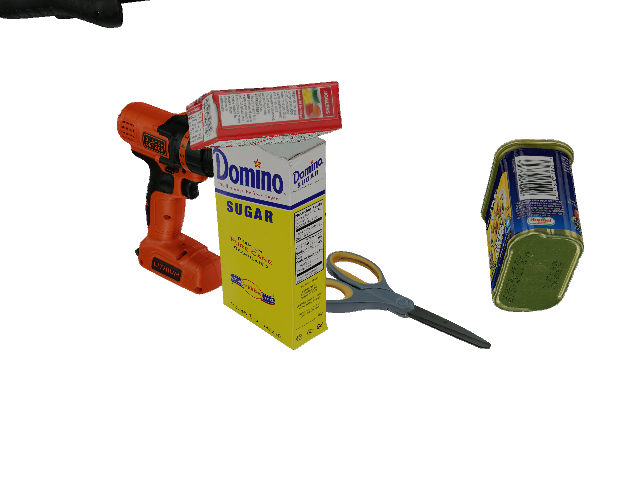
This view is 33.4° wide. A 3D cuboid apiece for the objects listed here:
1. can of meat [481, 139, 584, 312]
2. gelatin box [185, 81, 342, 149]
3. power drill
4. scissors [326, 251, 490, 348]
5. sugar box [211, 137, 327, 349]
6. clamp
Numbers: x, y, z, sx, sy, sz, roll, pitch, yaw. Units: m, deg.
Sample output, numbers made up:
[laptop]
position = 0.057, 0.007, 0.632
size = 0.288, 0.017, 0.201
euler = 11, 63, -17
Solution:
[can of meat]
position = 0.152, -0.008, 0.769
size = 0.057, 0.084, 0.102
euler = 2, -36, -1
[gelatin box]
position = -0.035, -0.073, 0.625
size = 0.073, 0.030, 0.089
euler = -6, 3, -16
[power drill]
position = -0.134, -0.041, 1.117
size = 0.185, 0.188, 0.057
euler = 25, 36, 32
[scissors]
position = 0.060, 0.068, 1.030
size = 0.096, 0.016, 0.202
euler = -24, 41, -28
[sugar box]
position = -0.040, -0.009, 0.841
size = 0.048, 0.176, 0.093
euler = -31, 43, -34
[clamp]
position = -0.181, -0.190, 0.810
size = 0.172, 0.039, 0.120
euler = 13, 24, 30
